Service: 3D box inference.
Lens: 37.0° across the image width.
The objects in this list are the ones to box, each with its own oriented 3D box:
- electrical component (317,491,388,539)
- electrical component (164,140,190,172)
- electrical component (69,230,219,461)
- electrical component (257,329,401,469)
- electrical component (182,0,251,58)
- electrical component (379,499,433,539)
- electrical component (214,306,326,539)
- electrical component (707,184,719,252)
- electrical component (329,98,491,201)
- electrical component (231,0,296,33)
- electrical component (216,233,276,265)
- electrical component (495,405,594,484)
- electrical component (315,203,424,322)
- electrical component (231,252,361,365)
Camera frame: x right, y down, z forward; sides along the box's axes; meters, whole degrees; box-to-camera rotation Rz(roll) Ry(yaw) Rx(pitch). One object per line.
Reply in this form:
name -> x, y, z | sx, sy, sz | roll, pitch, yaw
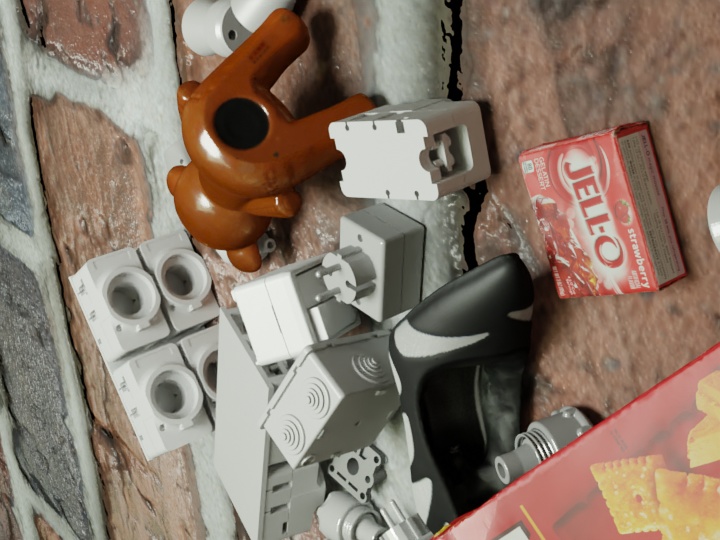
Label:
electrical component -> -0.003, 0.212, 0.895 | 0.062, 0.043, 0.043 | 16, 121, 47
electrical component -> -0.124, -0.079, 0.902 | 0.079, 0.043, 0.077 | -36, 78, 55
electrical component -> -0.179, 0.067, 1.001 | 0.060, 0.105, 0.186 | -31, 83, 55
electrical component -> -0.014, 0.095, 0.789 | 0.048, 0.100, 0.099 | 51, 127, 27
electrical component -> -0.102, -0.184, 0.815 | 0.055, 0.045, 0.045 | 17, 121, 49
electrical component -> 0.040, 0.214, 0.833 | 0.076, 0.047, 0.065 | 57, 144, 17
electrical component -> -0.075, 0.129, 0.913 | 0.105, 0.060, 0.186 | 52, 145, 44
electrical component -> 0.199, -0.028, 0.491 | 0.065, 0.044, 0.044 | -22, 90, 51
electrical component -> 0.033, -0.076, 0.675 | 0.089, 0.056, 0.050 | 7, 115, 49
electrical component -> -0.057, -0.199, 0.750 | 0.065, 0.044, 0.044 | -41, 74, 50
electrical component -> -0.092, -0.021, 0.899 | 0.061, 0.035, 0.035 | 2, 109, 50
electrical component -> 0.114, 0.113, 0.660 | 0.048, 0.062, 0.048 | 164, 90, -72
electrical component -> 0.000, 0.000, 0.746 | 0.047, 0.077, 0.065 | 32, 132, 41
electrical component -> -0.040, 0.026, 0.813 | 0.061, 0.096, 0.061 | -16, 95, 28
